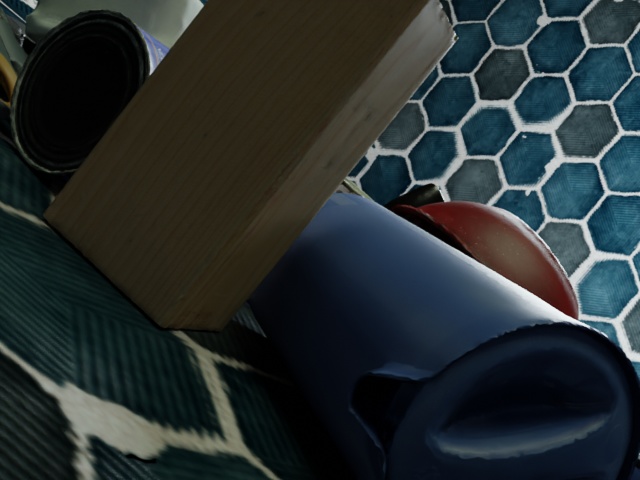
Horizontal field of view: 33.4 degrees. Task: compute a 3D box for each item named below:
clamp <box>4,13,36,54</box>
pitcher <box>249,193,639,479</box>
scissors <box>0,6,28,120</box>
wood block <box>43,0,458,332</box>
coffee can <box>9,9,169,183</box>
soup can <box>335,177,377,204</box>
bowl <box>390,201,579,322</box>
[{"bbox_3d":[-0.233,-0.139,0.752,0.209,0.036,0.165,39,14,-38],"label":"clamp"},{"bbox_3d":[0.055,0.063,0.572,0.243,0.145,0.149,43,-26,61],"label":"pitcher"},{"bbox_3d":[-0.219,-0.140,0.687,0.202,0.016,0.096,58,14,11],"label":"scissors"},{"bbox_3d":[-0.033,-0.060,0.556,0.091,0.206,0.090,40,6,16],"label":"wood block"},{"bbox_3d":[-0.106,-0.066,0.665,0.103,0.103,0.140,43,7,33],"label":"coffee can"},{"bbox_3d":[-0.005,0.001,0.788,0.068,0.102,0.068,40,6,-6],"label":"soup can"},{"bbox_3d":[0.112,0.032,0.675,0.162,0.055,0.162,52,-13,17],"label":"bowl"}]
